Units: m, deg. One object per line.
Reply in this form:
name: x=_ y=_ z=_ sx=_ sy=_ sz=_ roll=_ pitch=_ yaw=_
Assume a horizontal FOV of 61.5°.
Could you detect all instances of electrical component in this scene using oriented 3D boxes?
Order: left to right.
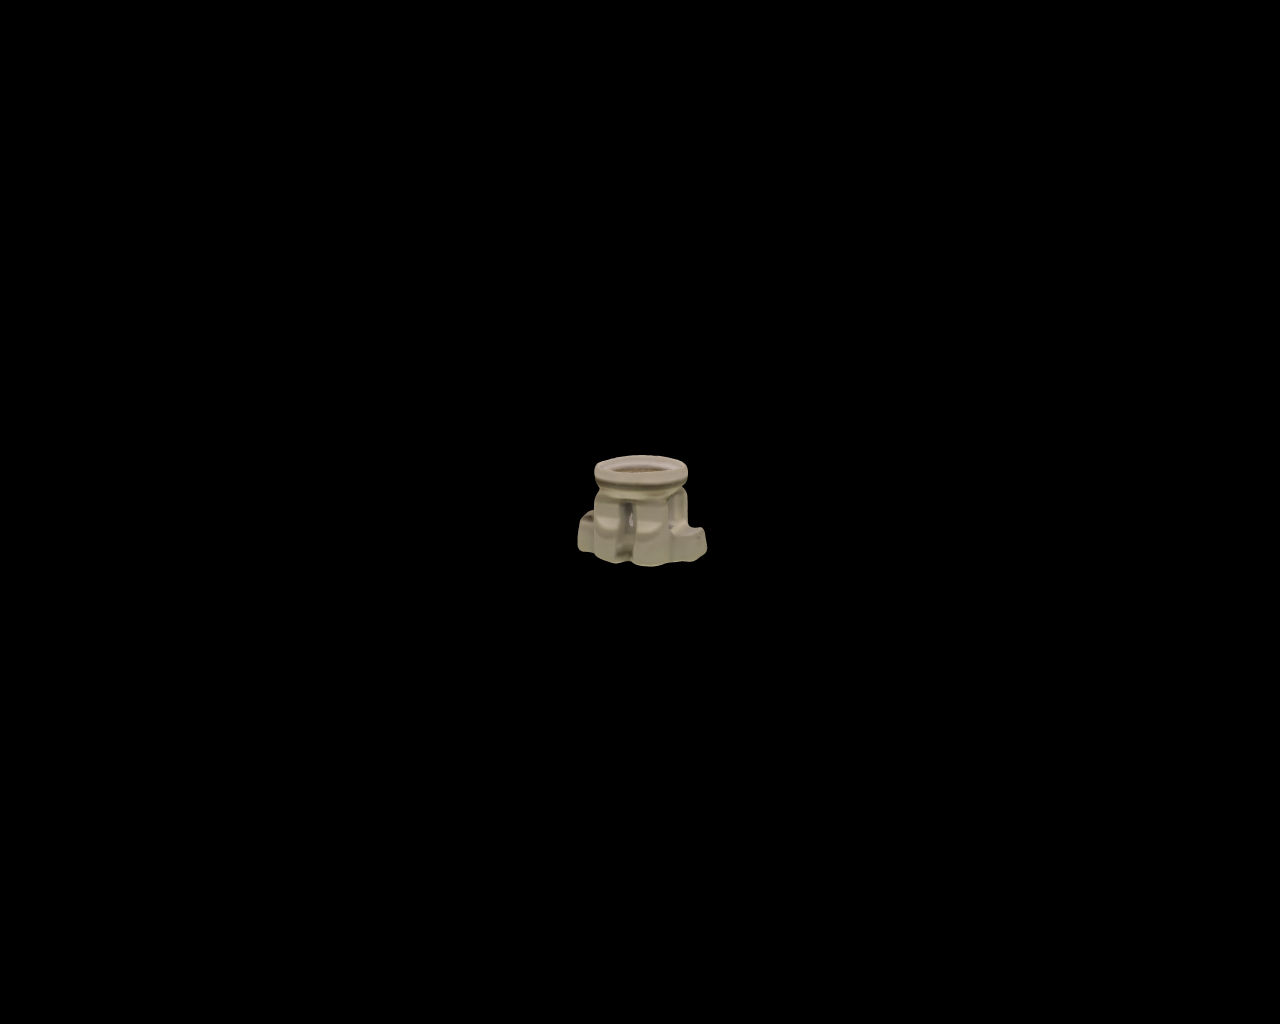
electrical component: x=0.001 y=-0.003 z=0.650 sx=0.078 sy=0.057 sz=0.058 roll=6 pitch=16 yaw=22
